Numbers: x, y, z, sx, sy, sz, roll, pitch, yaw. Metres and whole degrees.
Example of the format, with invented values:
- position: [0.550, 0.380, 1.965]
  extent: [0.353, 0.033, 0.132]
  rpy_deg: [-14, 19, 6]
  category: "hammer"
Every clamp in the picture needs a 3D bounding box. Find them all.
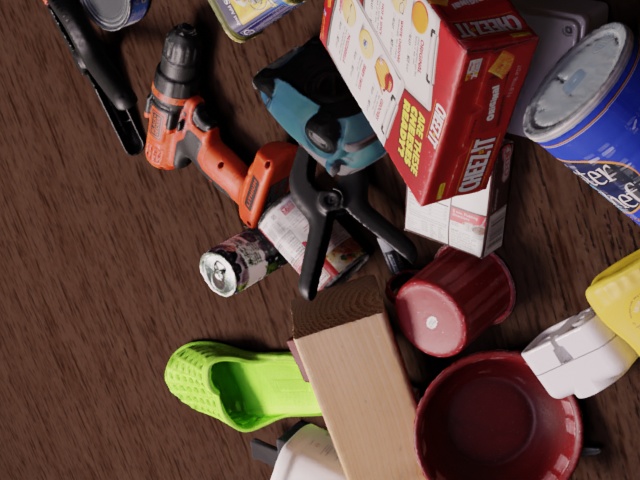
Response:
- position: [-0.253, -0.203, 1.190]
  extent: [0.210, 0.036, 0.165]
  rpy_deg: [61, 167, 2]
  category: "clamp"
- position: [0.026, -0.033, 1.043]
  extent: [0.120, 0.039, 0.171]
  rpy_deg: [-11, 79, 7]
  category: "clamp"

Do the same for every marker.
- position: [0.088, 0.049, 1.080]
  extent: [0.020, 0.020, 0.121]
  rpy_deg: [-11, 107, 45]
  category: "marker"

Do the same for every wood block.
- position: [0.047, 0.152, 1.060]
  extent: [0.091, 0.090, 0.206]
  rpy_deg: [-18, 112, 4]
  category: "wood block"

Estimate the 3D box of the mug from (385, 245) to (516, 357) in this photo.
- position: [0.115, 0.055, 1.013]
  extent: [0.117, 0.081, 0.093]
  rpy_deg: [19, 126, 33]
  category: "mug"

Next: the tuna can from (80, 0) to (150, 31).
- position: [-0.224, -0.273, 1.157]
  extent: [0.086, 0.033, 0.086]
  rpy_deg: [22, 127, 31]
  category: "tuna can"

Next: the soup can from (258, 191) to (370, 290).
- position: [-0.007, 0.001, 1.102]
  extent: [0.102, 0.068, 0.069]
  rpy_deg: [48, 137, 9]
  category: "soup can"

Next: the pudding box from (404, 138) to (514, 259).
- position: [0.125, -0.049, 0.975]
  extent: [0.090, 0.039, 0.113]
  rpy_deg: [23, 126, 31]
  category: "pudding box"

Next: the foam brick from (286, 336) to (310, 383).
- position: [0.013, 0.111, 1.142]
  extent: [0.051, 0.078, 0.053]
  rpy_deg: [-12, 106, 44]
  category: "foam brick"

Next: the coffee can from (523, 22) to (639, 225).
- position: [0.234, -0.075, 0.777]
  extent: [0.140, 0.102, 0.103]
  rpy_deg: [36, 139, -15]
  category: "coffee can"

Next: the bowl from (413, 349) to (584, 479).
- position: [0.167, 0.181, 1.026]
  extent: [0.162, 0.055, 0.162]
  rpy_deg: [0, 94, 0]
  category: "bowl"

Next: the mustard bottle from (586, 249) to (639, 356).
- position: [0.311, 0.093, 0.876]
  extent: [0.096, 0.058, 0.191]
  rpy_deg: [-36, 89, 33]
  category: "mustard bottle"

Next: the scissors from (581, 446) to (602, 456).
- position: [0.199, 0.231, 1.093]
  extent: [0.202, 0.016, 0.096]
  rpy_deg: [7, 120, 39]
  category: "scissors"

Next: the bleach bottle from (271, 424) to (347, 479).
- position: [0.078, 0.284, 1.153]
  extent: [0.251, 0.102, 0.068]
  rpy_deg: [22, 107, 16]
  category: "bleach bottle"

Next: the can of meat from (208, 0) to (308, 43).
- position: [-0.064, -0.252, 1.009]
  extent: [0.084, 0.057, 0.102]
  rpy_deg: [-22, 99, 44]
  category: "can of meat"

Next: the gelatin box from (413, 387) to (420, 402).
- position: [0.069, 0.185, 1.171]
  extent: [0.089, 0.030, 0.073]
  rpy_deg: [17, 125, 38]
  category: "gelatin box"

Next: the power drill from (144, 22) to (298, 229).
- position: [-0.107, -0.115, 1.131]
  extent: [0.188, 0.057, 0.185]
  rpy_deg: [39, 138, 21]
  category: "power drill"

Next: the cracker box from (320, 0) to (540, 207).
- position: [0.077, -0.161, 0.849]
  extent: [0.164, 0.072, 0.214]
  rpy_deg: [100, 149, -50]
  category: "cracker box"
